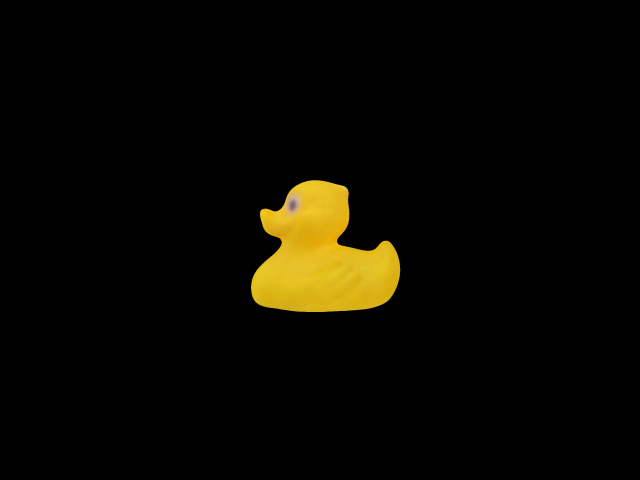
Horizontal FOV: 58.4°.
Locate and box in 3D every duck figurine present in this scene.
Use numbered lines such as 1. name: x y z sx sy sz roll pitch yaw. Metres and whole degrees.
1. duck figurine: 0.004 0.001 0.400 0.104 0.086 0.077 1 7 5
